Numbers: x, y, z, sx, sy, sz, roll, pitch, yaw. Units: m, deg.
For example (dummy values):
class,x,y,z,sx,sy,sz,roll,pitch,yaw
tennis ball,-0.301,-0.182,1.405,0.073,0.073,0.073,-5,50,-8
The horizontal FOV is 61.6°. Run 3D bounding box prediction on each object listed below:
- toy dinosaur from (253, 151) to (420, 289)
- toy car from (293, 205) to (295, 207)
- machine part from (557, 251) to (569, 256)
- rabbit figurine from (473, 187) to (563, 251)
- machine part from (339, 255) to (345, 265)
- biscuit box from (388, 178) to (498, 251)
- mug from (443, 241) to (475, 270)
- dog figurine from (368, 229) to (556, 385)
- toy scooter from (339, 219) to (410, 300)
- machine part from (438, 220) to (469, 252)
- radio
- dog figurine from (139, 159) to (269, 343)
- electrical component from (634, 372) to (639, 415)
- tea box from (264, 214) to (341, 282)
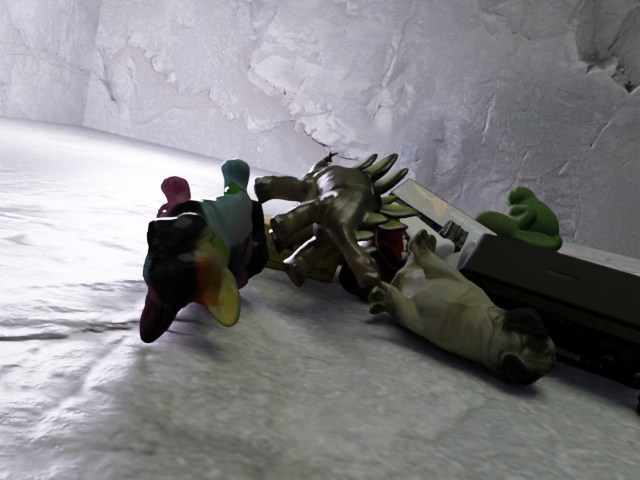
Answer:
class,x,y,z,sx,sy,sz,roll,pitch,yaw
toy dinosaur,0.018,-0.053,0.730,0.199,0.104,0.472,-16,26,-7
toy car,0.029,-0.030,1.129,0.202,0.089,0.053,14,-35,18
machine part,0.440,0.057,1.153,0.202,0.087,0.201,18,11,18
rabbit figurine,0.353,-0.007,0.992,0.170,0.121,0.159,-4,46,-33
machine part,-0.002,-0.003,0.998,0.179,0.056,0.179,12,11,-3
biscuit box,0.214,-0.029,0.963,0.063,0.059,0.203,-36,59,-30
mug,0.207,0.060,0.786,0.081,0.109,0.107,21,25,16
dog figurine,0.165,0.093,0.620,0.191,0.121,0.172,38,8,15
toy scooter,0.099,0.026,0.800,0.135,0.075,0.184,28,46,-17
machine part,0.206,0.019,0.923,0.039,0.138,0.084,-29,74,-28
radio,0.291,0.084,0.650,0.230,0.130,0.073,21,57,33
dog figurine,-0.115,0.027,0.545,0.109,0.191,0.219,-9,39,3
electrical component,0.347,0.165,0.522,0.078,0.045,0.102,15,10,19
tea box,-0.051,0.006,0.841,0.170,0.068,0.098,13,10,3
